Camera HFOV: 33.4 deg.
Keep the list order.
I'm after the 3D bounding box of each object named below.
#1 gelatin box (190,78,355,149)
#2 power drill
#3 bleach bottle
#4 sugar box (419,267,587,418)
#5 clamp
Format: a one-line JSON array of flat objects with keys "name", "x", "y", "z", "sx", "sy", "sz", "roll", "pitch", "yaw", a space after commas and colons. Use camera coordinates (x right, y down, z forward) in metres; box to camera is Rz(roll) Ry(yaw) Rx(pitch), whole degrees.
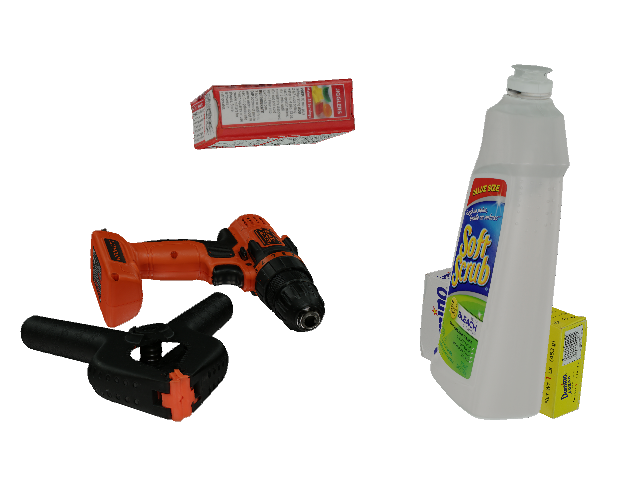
[{"name": "gelatin box", "x": -0.028, "y": -0.068, "z": 0.575, "sx": 0.073, "sy": 0.030, "sz": 0.089, "roll": -5, "pitch": 3, "yaw": -13}, {"name": "power drill", "x": -0.104, "y": 0.034, "z": 0.955, "sx": 0.187, "sy": 0.057, "sz": 0.185, "roll": -3, "pitch": 25, "yaw": -22}, {"name": "bleach bottle", "x": 0.134, "y": -0.002, "z": 0.778, "sx": 0.068, "sy": 0.251, "sz": 0.103, "roll": -1, "pitch": 18, "yaw": -15}, {"name": "sugar box", "x": 0.172, "y": 0.095, "z": 1.032, "sx": 0.048, "sy": 0.093, "sz": 0.177, "roll": -12, "pitch": 22, "yaw": -40}, {"name": "clamp", "x": -0.112, "y": 0.077, "z": 0.759, "sx": 0.164, "sy": 0.036, "sz": 0.210, "roll": -10, "pitch": 14, "yaw": -25}]
